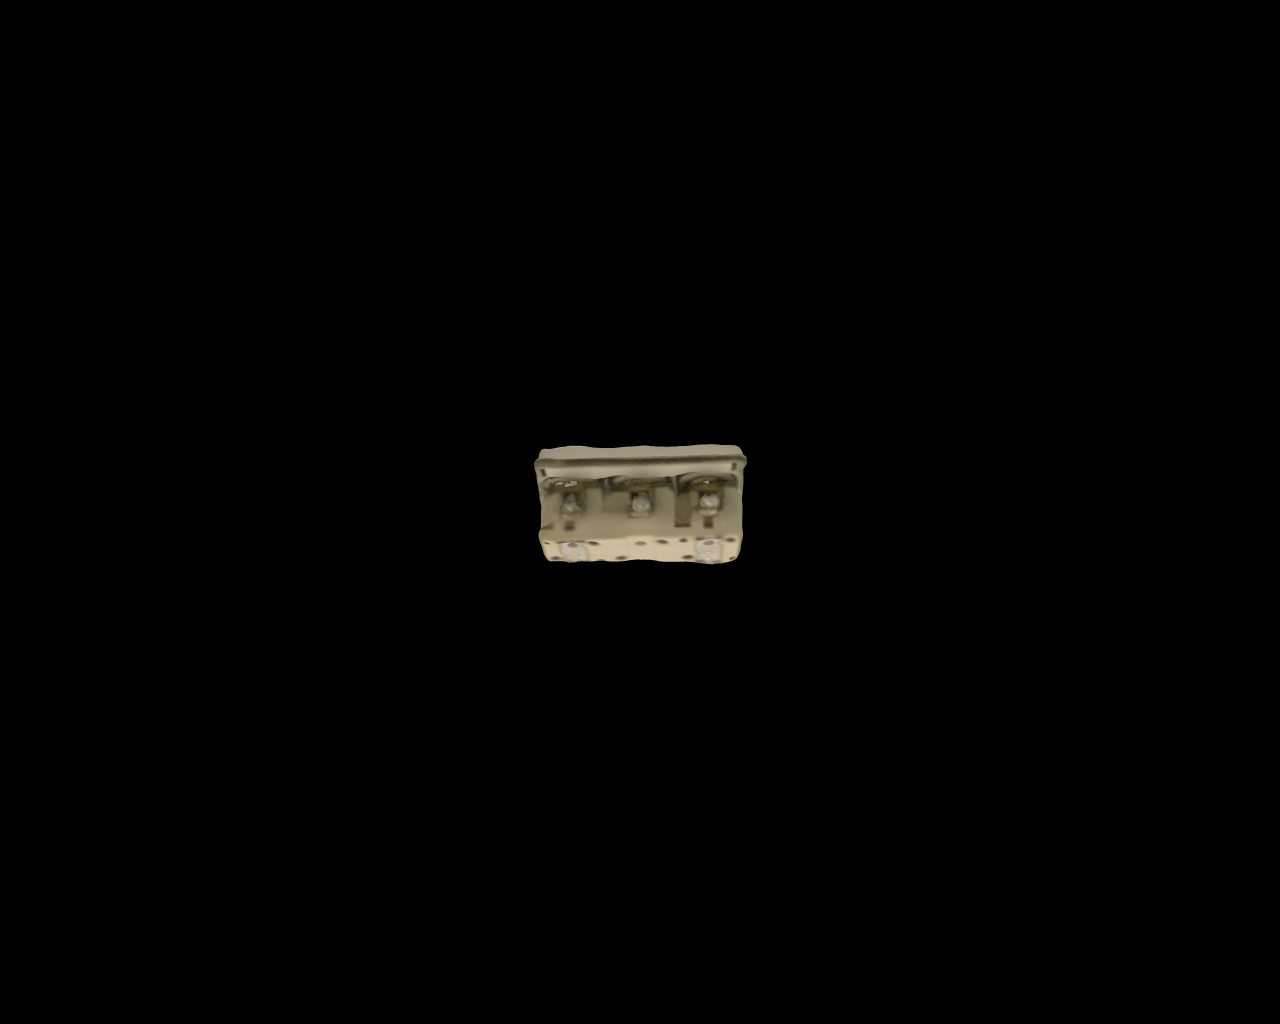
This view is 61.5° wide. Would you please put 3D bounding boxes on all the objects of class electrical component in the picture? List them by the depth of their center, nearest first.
[{"bbox_3d":[0.001,-0.003,0.650,0.121,0.063,0.078,0,-24,0],"label":"electrical component"}]
